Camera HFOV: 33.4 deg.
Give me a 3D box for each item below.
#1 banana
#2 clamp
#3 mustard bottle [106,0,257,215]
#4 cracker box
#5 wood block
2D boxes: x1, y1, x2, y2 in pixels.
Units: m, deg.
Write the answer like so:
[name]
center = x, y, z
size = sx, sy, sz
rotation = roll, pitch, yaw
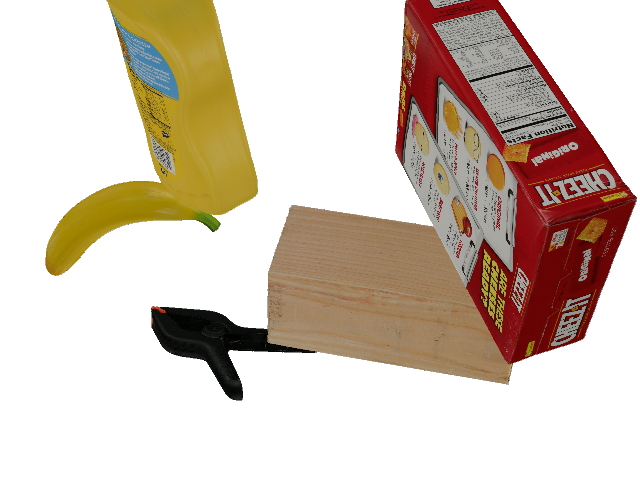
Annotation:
[banana]
center = -0.189, -0.015, 0.977
size = 0.198, 0.069, 0.037
rotation = -14, 17, 28
[clamp]
center = -0.125, 0.123, 1.259
size = 0.210, 0.036, 0.164
rotation = 14, 24, 25
[mustard bottle]
center = -0.091, -0.112, 0.663
size = 0.058, 0.191, 0.096
rotation = -29, 45, -19
[cracker box]
center = 0.125, -0.049, 0.746
size = 0.072, 0.214, 0.164
rotation = -17, -35, -12
[wood block]
center = 0.065, 0.045, 0.904
size = 0.206, 0.090, 0.090
rotation = 9, 43, 7
